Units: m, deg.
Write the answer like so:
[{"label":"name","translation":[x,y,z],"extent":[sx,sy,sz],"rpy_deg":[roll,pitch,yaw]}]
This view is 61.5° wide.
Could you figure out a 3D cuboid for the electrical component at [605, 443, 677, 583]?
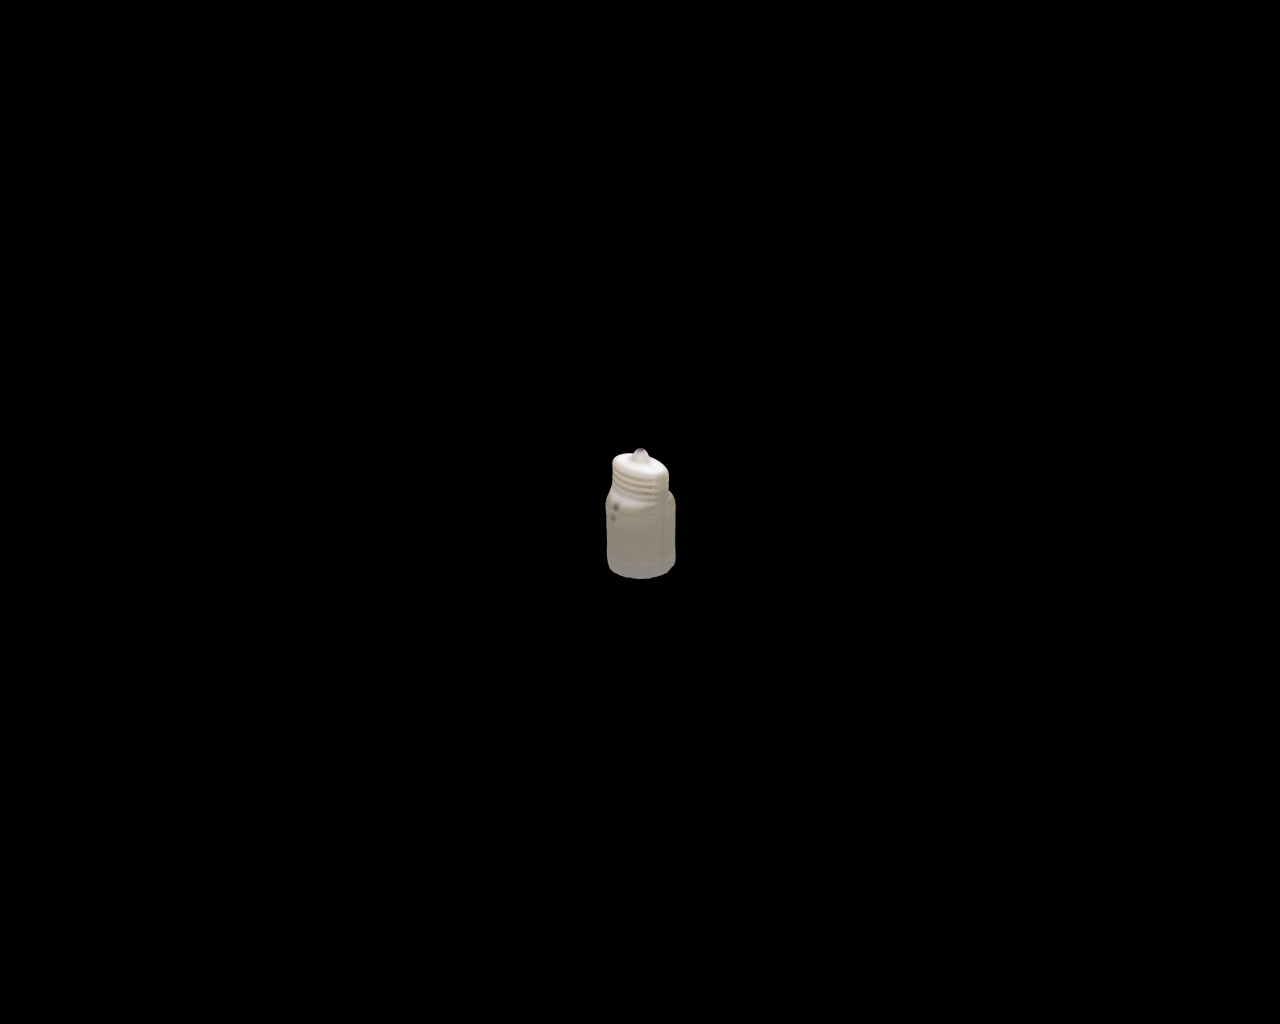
[{"label":"electrical component","translation":[0.001,-0.003,0.650],"extent":[0.043,0.080,0.043],"rpy_deg":[0,25,0]}]
